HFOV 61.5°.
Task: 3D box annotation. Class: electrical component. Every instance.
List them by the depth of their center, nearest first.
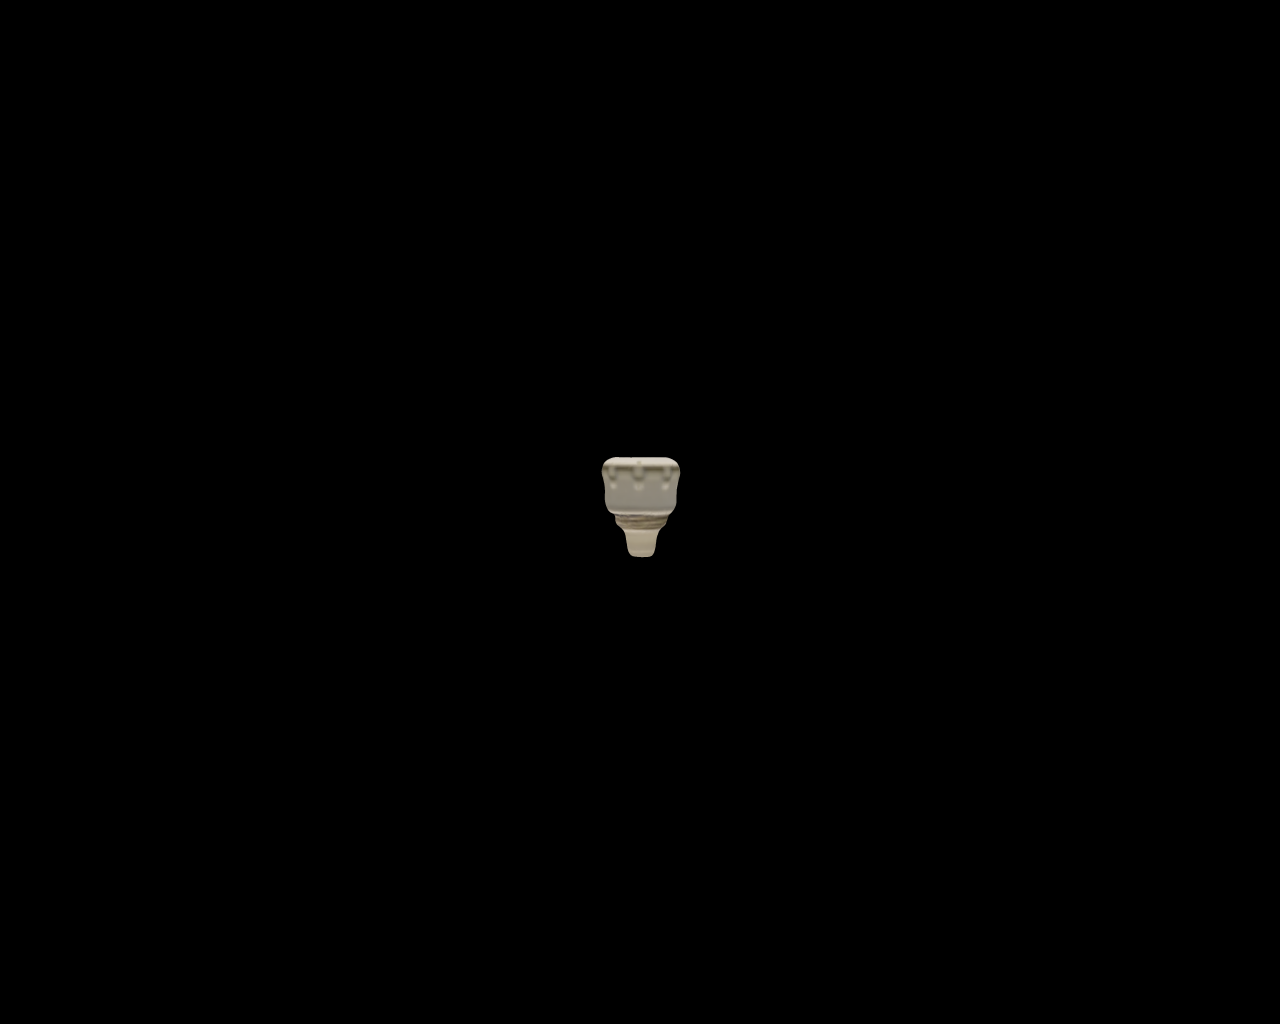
[{"bbox_3d":[0.001,-0.003,0.650,0.048,0.062,0.048,0,4,0],"label":"electrical component"}]
